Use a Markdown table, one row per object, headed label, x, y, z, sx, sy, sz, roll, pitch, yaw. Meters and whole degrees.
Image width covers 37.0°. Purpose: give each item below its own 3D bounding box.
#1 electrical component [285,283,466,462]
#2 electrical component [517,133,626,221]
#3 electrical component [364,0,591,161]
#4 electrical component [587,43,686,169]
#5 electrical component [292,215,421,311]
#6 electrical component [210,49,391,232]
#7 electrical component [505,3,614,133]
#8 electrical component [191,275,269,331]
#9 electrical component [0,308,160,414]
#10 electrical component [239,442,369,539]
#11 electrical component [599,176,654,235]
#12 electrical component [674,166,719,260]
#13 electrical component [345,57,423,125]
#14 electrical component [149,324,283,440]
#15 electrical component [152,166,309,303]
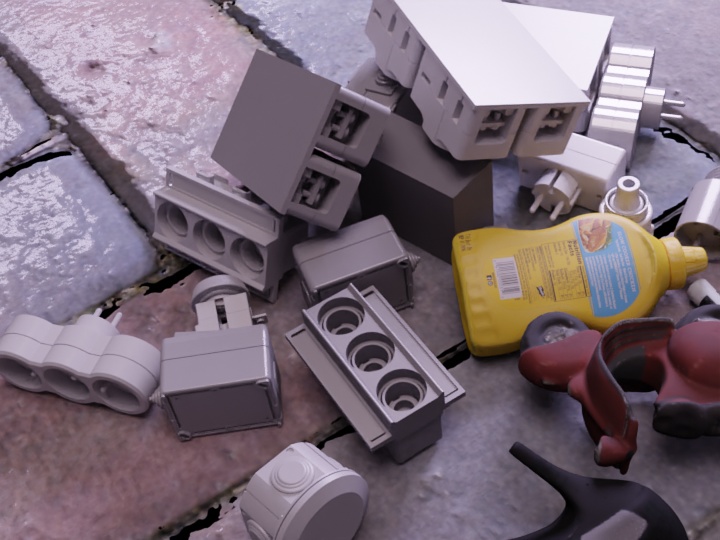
| label | x | y | z | sx | sy | sz | roll | pitch | yaw |
| --- | --- | --- | --- | --- | --- | --- | --- | --- | --- |
| electrical component | 0.010 | 0.077 | 0.790 | 0.079 | 0.063 | 0.121 | -29 | 52 | -16 |
| electrical component | 0.170 | -0.073 | 0.907 | 0.083 | 0.047 | 0.075 | 23 | 63 | 25 |
| electrical component | 0.089 | -0.166 | 0.884 | 0.105 | 0.060 | 0.186 | -6 | 45 | -26 |
| electrical component | 0.250 | -0.145 | 0.953 | 0.074 | 0.052 | 0.138 | 10 | 52 | 17 |
| electrical component | 0.000 | 0.000 | 0.858 | 0.096 | 0.061 | 0.061 | -20 | 49 | -9 |
| electrical component | -0.051 | -0.110 | 0.891 | 0.105 | 0.060 | 0.186 | -65 | 30 | 8 |
| electrical component | 0.131 | -0.193 | 1.006 | 0.186 | 0.060 | 0.105 | 13 | 53 | 18 |
| electrical component | -0.108 | 0.038 | 0.853 | 0.066 | 0.048 | 0.055 | -14 | 57 | -4 |
| electrical component | -0.212 | 0.060 | 0.843 | 0.138 | 0.052 | 0.073 | 10 | 51 | 17 |
| electrical component | -0.037 | 0.159 | 0.716 | 0.080 | 0.080 | 0.051 | -39 | 51 | -23 |
| electrical component | 0.215 | -0.048 | 0.868 | 0.048 | 0.062 | 0.048 | -4 | 49 | 5 |
| electrical component | 0.288 | -0.051 | 0.873 | 0.043 | 0.043 | 0.081 | 17 | 54 | 21 |
| electrical component | 0.018 | -0.142 | 0.955 | 0.061 | 0.096 | 0.061 | 18 | 54 | 23 |
| electrical component | -0.110 | 0.082 | 0.804 | 0.096 | 0.061 | 0.061 | -9 | 49 | 1 |
| electrical component | -0.108 | -0.035 | 0.902 | 0.121 | 0.078 | 0.063 | 25 | 35 | 26 |
